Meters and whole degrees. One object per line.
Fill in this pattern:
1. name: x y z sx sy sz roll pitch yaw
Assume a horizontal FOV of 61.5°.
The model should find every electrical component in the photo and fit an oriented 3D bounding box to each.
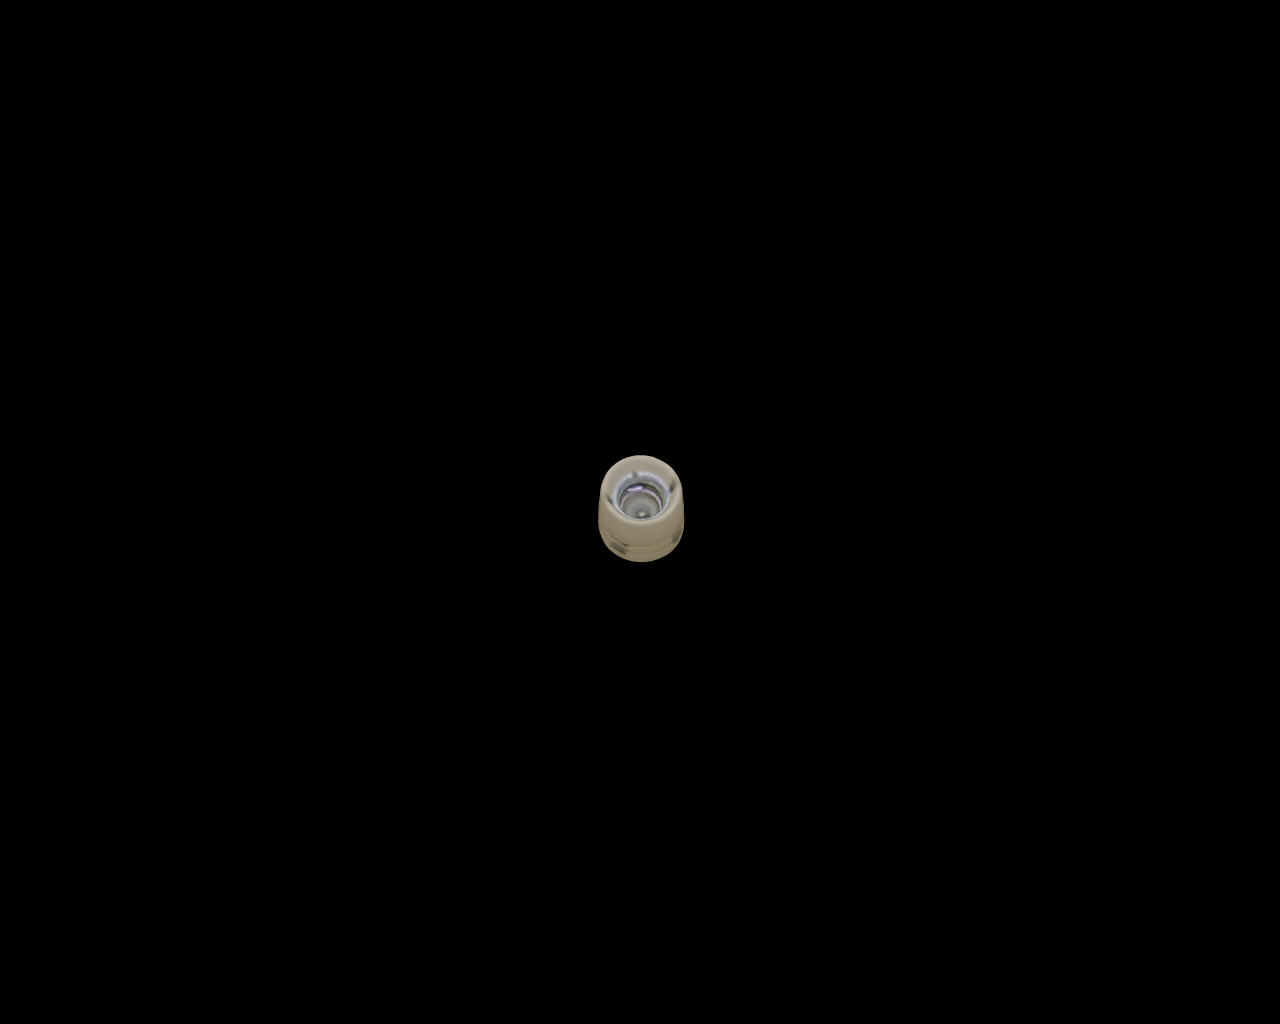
1. electrical component: 0.001 -0.003 0.650 0.055 0.055 0.047 0 -28 0
